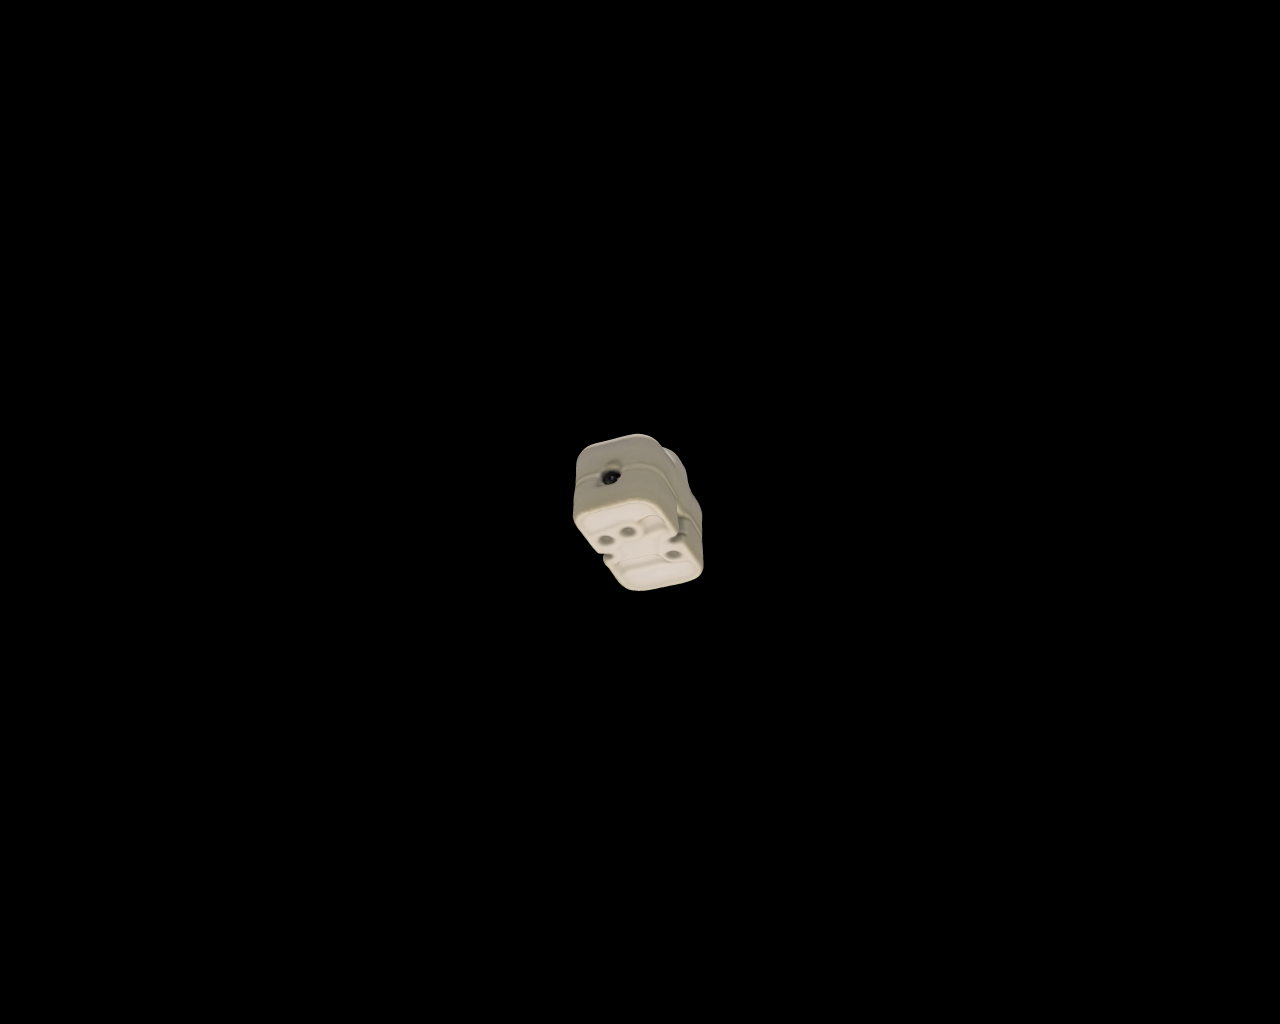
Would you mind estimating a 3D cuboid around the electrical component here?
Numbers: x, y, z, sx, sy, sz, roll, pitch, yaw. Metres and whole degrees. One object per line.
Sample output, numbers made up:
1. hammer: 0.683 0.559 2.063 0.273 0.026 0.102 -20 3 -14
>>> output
1. electrical component: 0.001 -0.003 0.650 0.054 0.059 0.095 -13 -38 18
